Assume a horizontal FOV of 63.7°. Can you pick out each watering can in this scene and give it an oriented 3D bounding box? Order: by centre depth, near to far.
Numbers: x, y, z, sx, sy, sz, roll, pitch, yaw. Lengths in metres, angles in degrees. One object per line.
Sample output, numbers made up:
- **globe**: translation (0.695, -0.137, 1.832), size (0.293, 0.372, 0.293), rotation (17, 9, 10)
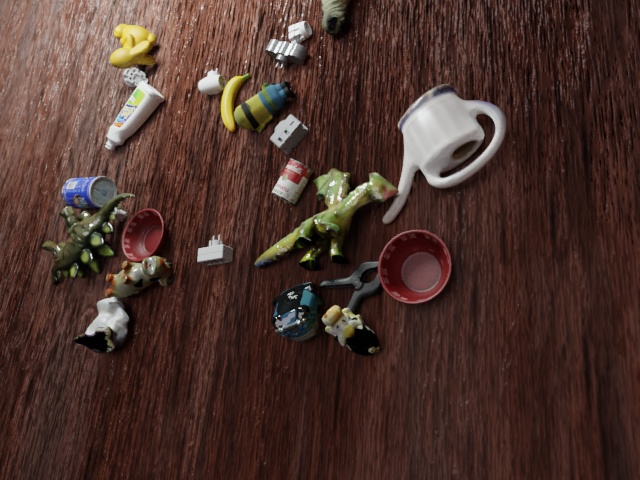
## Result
- **watering can**: translation (0.243, -0.203, 1.161), size (0.343, 0.103, 0.229), rotation (-36, 58, 24)

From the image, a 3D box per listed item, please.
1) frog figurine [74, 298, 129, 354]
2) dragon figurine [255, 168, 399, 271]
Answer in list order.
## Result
- **frog figurine**: translation (-0.599, 0.237, 1.466), size (0.136, 0.121, 0.163), rotation (-37, 23, 22)
- **dragon figurine**: translation (0.004, -0.063, 1.252), size (0.407, 0.120, 0.248), rotation (-12, 49, 38)
